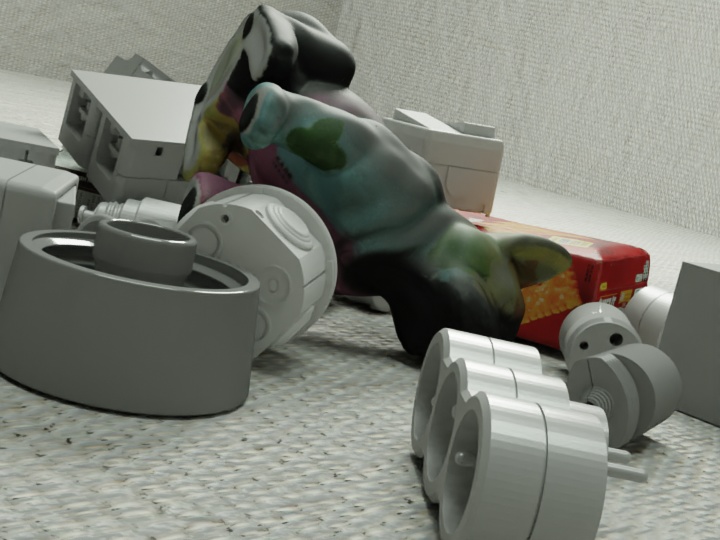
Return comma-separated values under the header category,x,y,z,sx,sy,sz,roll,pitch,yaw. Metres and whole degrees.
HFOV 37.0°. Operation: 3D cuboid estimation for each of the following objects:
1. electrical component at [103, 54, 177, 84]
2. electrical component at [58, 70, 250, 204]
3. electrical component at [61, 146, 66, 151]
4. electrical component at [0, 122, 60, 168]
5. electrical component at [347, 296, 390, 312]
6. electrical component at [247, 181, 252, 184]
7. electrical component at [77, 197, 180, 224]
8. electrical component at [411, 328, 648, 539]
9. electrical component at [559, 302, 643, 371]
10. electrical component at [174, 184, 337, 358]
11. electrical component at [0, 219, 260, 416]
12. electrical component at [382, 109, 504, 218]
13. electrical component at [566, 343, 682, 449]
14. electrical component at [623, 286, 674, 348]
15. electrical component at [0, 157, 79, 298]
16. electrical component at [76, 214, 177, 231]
category,x,y,z,sx,sy,sz,roll,pitch,yaw
electrical component,-0.146,-0.108,0.894,0.150,0.061,0.089,38,-2,-38
electrical component,-0.109,-0.085,0.779,0.186,0.060,0.105,0,32,-39
electrical component,-0.232,-0.093,0.894,0.048,0.062,0.048,13,9,-2
electrical component,-0.295,-0.071,0.671,0.186,0.060,0.105,9,10,-25
electrical component,0.000,0.000,0.713,0.062,0.048,0.048,11,6,31
electrical component,-0.050,-0.019,0.670,0.043,0.079,0.077,-28,-12,28
electrical component,-0.140,-0.027,0.685,0.078,0.040,0.040,13,9,0
electrical component,0.064,0.063,0.382,0.074,0.052,0.138,13,9,-6
electrical component,0.141,0.045,0.629,0.045,0.045,0.055,14,9,5
electrical component,-0.055,0.001,0.513,0.080,0.080,0.051,15,14,10
electrical component,-0.093,0.013,0.443,0.108,0.060,0.108,13,9,-2
electrical component,0.051,-0.078,0.761,0.062,0.061,0.096,6,11,-24
electrical component,0.122,0.060,0.513,0.043,0.043,0.081,18,11,28
electrical component,0.254,0.049,0.743,0.138,0.052,0.074,7,11,-32
electrical component,-0.169,-0.019,0.526,0.061,0.061,0.096,12,9,-9
electrical component,-0.119,-0.006,0.572,0.045,0.045,0.055,20,10,37
